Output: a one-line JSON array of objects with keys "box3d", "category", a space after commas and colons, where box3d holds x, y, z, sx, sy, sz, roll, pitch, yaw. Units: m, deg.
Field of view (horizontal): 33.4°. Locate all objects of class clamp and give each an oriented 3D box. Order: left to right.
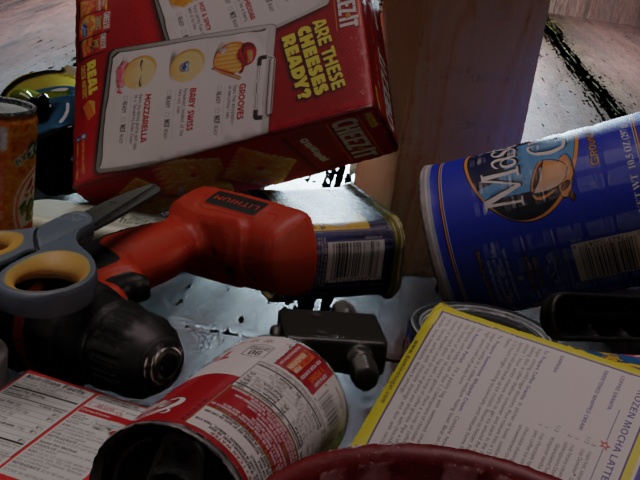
[{"box3d": [0.221, 0.046, 0.594, 0.165, 0.036, 0.209, 2, -3, 22], "category": "clamp"}]

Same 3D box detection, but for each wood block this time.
[{"box3d": [0.086, -0.085, 0.751, 0.090, 0.206, 0.091, 3, 20, -15], "category": "wood block"}]

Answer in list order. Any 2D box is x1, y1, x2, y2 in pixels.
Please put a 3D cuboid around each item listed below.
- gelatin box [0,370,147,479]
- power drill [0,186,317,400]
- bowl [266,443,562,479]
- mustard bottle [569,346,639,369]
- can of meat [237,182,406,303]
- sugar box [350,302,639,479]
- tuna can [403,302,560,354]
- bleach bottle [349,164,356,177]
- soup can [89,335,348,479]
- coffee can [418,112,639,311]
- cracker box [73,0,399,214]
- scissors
[{"box3d": [-0.115, 0.091, 0.441, 0.073, 0.030, 0.089, 13, 19, 17], "category": "gelatin box"}, {"box3d": [-0.089, 0.022, 0.572, 0.185, 0.057, 0.187, 16, 22, 39], "category": "power drill"}, {"box3d": [0.045, 0.132, 0.353, 0.162, 0.055, 0.162, 7, 19, -3], "category": "bowl"}, {"box3d": [0.170, 0.086, 0.529, 0.191, 0.058, 0.096, 5, 11, -8], "category": "mustard bottle"}, {"box3d": [-0.005, 0.001, 0.699, 0.083, 0.057, 0.102, -3, 22, -23], "category": "can of meat"}, {"box3d": [0.110, 0.096, 0.446, 0.176, 0.048, 0.093, 20, 56, 23], "category": "sugar box"}, {"box3d": [0.088, 0.065, 0.589, 0.086, 0.034, 0.086, 7, 19, -2], "category": "tuna can"}, {"box3d": [0.152, -0.052, 0.905, 0.251, 0.068, 0.102, 8, 18, 7], "category": "bleach bottle"}, {"box3d": [-0.036, 0.085, 0.432, 0.069, 0.068, 0.102, 15, 20, 19], "category": "soup can"}, {"box3d": [0.142, -0.012, 0.652, 0.140, 0.103, 0.102, -13, 14, 17], "category": "coffee can"}, {"box3d": [-0.062, -0.116, 0.739, 0.214, 0.164, 0.072, -13, -27, 16], "category": "cracker box"}, {"box3d": [-0.112, 0.001, 0.522, 0.096, 0.016, 0.201, 18, 22, 29], "category": "scissors"}]
